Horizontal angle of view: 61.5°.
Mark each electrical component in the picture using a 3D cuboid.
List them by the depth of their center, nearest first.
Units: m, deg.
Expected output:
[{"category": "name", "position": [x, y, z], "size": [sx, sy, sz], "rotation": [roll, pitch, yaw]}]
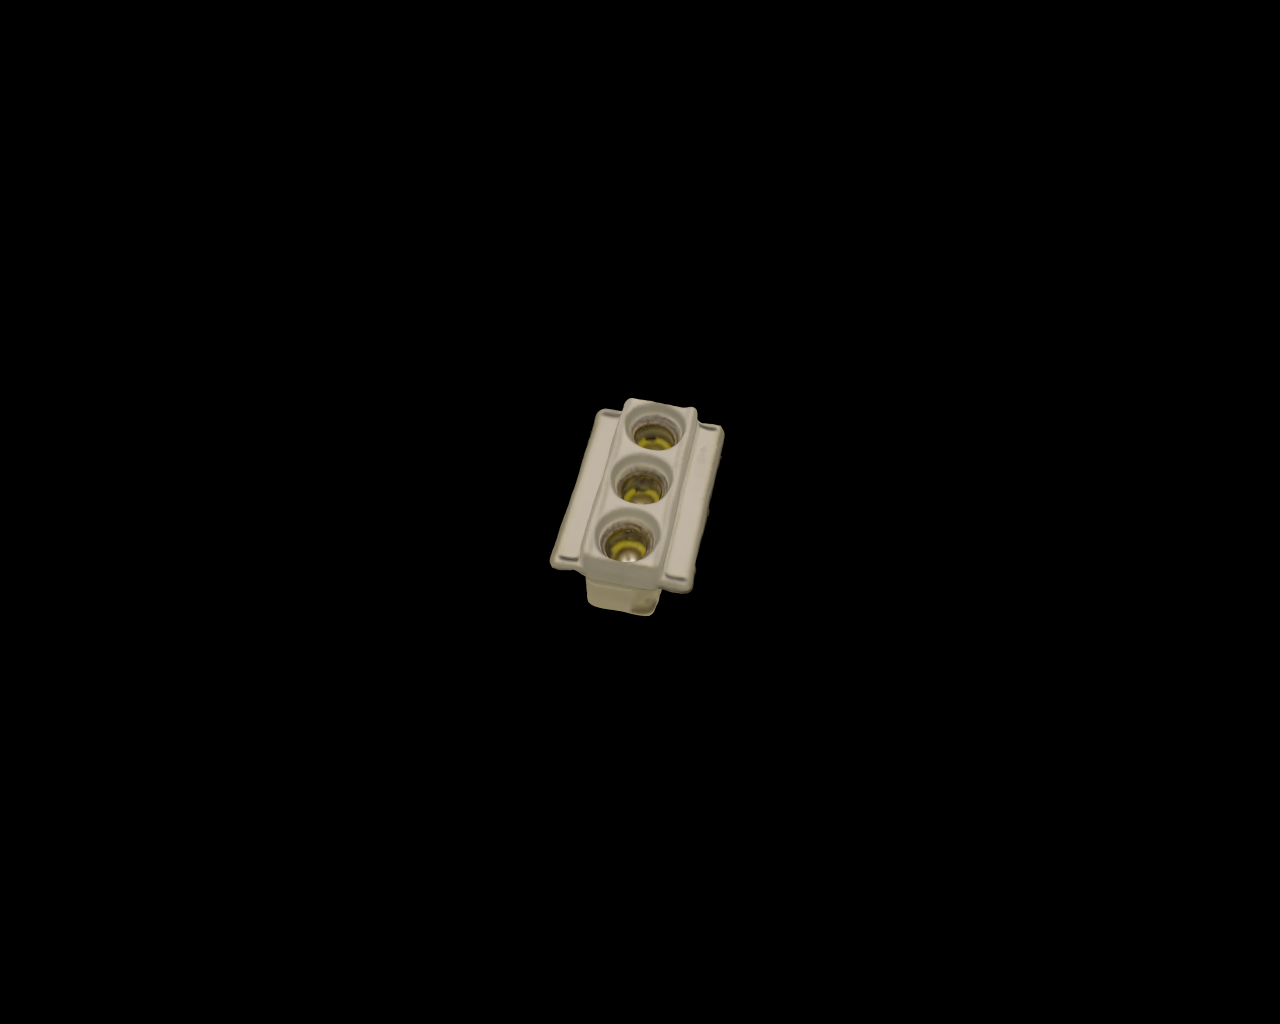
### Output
[{"category": "electrical component", "position": [0.001, -0.003, 0.650], "size": [0.079, 0.121, 0.063], "rotation": [9, -36, 7]}]
